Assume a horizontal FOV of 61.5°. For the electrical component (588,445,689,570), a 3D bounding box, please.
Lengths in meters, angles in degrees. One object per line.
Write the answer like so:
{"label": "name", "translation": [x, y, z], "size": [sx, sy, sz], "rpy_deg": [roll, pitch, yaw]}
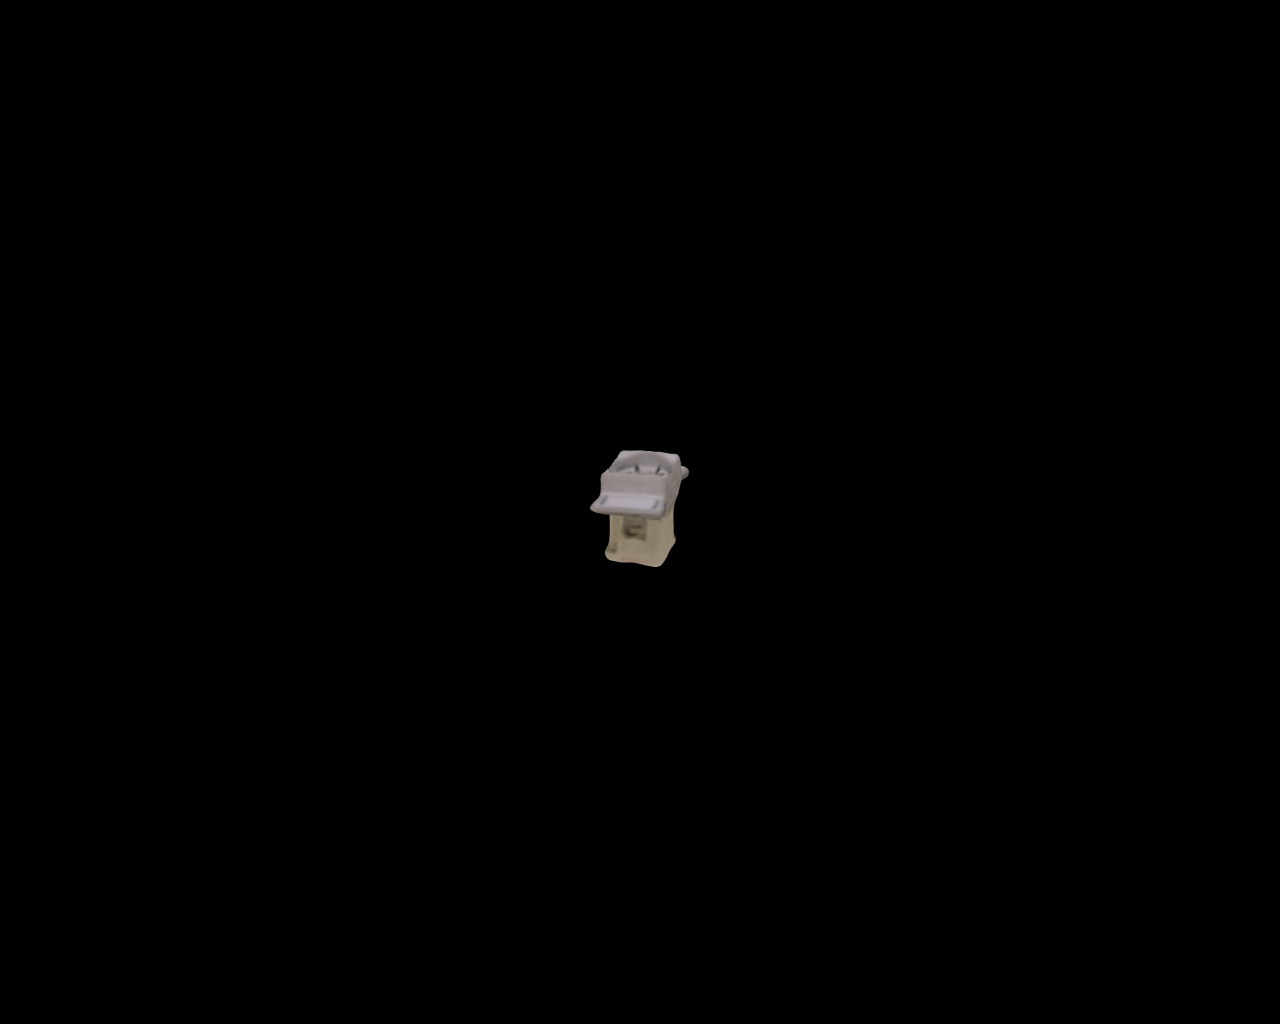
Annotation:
{"label": "electrical component", "translation": [0.001, -0.003, 0.650], "size": [0.042, 0.063, 0.081], "rpy_deg": [6, 23, 14]}
